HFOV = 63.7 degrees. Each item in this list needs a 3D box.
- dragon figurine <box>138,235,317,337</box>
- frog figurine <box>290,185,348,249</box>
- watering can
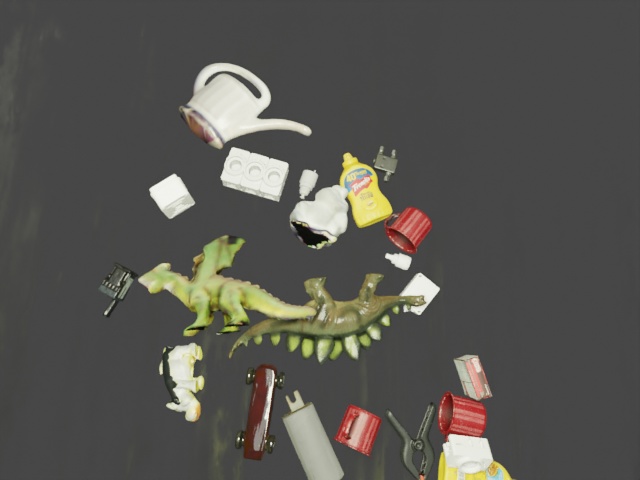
[{"bbox_3d":[-0.219,0.096,1.200,0.120,0.410,0.247,77,-174,-65],"label":"dragon figurine"},{"bbox_3d":[0.004,-0.064,1.271,0.120,0.138,0.163,86,-158,-51],"label":"frog figurine"},{"bbox_3d":[-0.208,-0.319,1.312,0.226,0.351,0.102,-45,-17,-13],"label":"watering can"}]
